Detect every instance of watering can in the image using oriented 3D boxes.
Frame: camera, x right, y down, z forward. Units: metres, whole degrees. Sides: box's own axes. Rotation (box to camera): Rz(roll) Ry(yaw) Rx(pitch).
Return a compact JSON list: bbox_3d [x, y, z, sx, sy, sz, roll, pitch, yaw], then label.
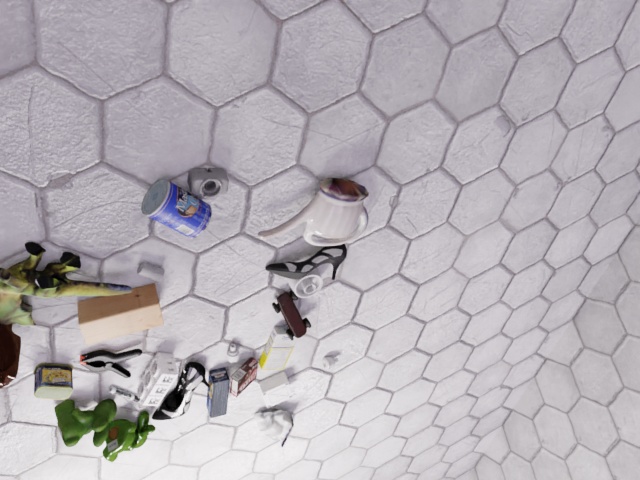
[{"bbox_3d":[0.005,-0.075,1.493,0.348,0.106,0.220,1,123,-30],"label":"watering can"}]

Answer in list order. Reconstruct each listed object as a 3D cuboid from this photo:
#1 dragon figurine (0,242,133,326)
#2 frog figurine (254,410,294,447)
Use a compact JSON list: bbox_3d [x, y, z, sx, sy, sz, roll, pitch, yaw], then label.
[{"bbox_3d":[-0.716,0.136,1.294,0.406,0.125,0.239,26,125,-37],"label":"dragon figurine"},{"bbox_3d":[-0.190,0.727,2.052,0.159,0.125,0.134,28,124,-2],"label":"frog figurine"}]
